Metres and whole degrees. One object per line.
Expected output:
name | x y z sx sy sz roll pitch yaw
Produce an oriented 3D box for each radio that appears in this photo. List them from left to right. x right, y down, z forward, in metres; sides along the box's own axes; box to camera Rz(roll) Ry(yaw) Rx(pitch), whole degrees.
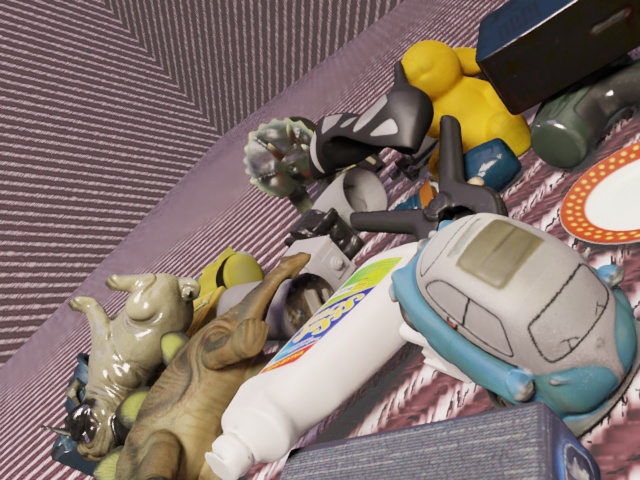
radio | 0.265 -0.227 0.508 0.230 0.073 0.131 -28 26 31

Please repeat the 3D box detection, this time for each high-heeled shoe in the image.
high-heeled shoe | 0.051 -0.103 0.649 0.248 0.086 0.145 131 147 -50

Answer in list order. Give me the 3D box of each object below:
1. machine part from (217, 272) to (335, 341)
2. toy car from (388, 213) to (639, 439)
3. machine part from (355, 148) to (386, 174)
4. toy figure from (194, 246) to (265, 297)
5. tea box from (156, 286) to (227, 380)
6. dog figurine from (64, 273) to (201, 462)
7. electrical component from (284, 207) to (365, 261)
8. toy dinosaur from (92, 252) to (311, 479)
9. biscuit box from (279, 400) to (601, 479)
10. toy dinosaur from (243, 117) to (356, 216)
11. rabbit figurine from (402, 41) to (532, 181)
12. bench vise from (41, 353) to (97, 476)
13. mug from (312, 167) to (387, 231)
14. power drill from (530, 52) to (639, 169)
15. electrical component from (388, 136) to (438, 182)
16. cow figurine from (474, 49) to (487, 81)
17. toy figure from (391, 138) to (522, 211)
machine part | -0.057 0.087 0.663 0.243 0.079 0.079 -13 34 51
toy car | 0.119 0.033 0.336 0.109 0.102 0.162 -43 56 -14
machine part | 0.077 -0.151 0.932 0.039 0.084 0.139 -61 0 27
toy figure | -0.167 0.087 0.863 0.180 0.082 0.089 -30 33 16
tea box | -0.177 0.154 0.754 0.098 0.068 0.170 -28 25 31
dog figurine | -0.212 0.148 0.636 0.172 0.121 0.191 -29 58 23
electrical component | -0.002 -0.002 0.754 0.048 0.074 0.119 -49 18 -20
toy dinosaur | -0.139 0.203 0.515 0.199 0.105 0.471 -2 52 58
biscuit box | 0.058 0.156 0.325 0.203 0.059 0.063 -27 23 37
toy dinosaur | -0.033 -0.160 0.967 0.131 0.192 0.405 -33 22 16
rabbit figurine | 0.169 -0.178 0.659 0.122 0.173 0.162 -30 27 40
bench vise | -0.297 0.206 0.791 0.240 0.128 0.224 -55 20 -14
mug | 0.038 -0.056 0.787 0.107 0.080 0.109 -30 21 47
power drill | 0.314 -0.168 0.507 0.232 0.086 0.207 -47 25 -23
electrical component | 0.150 -0.127 0.783 0.102 0.045 0.078 -42 -9 -11
cow figurine | 0.192 -0.218 0.817 0.127 0.085 0.195 -23 -1 -25
toy figure | 0.147 -0.053 0.603 0.154 0.058 0.064 -35 -16 28
